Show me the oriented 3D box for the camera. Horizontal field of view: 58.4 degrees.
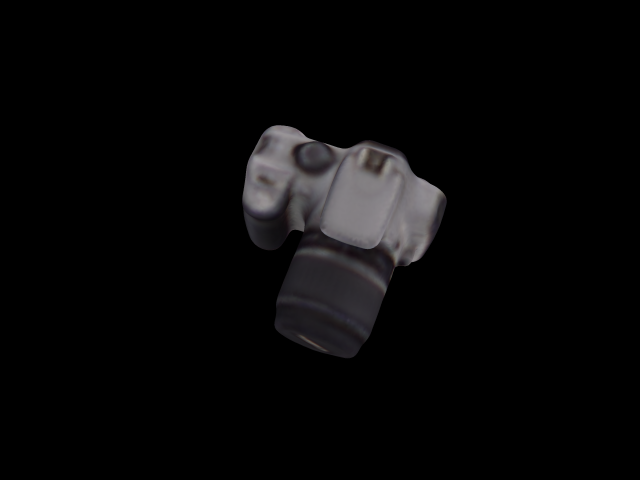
[{"bbox_3d":[0.004,0.001,0.400,0.143,0.101,0.137,19,70,7],"label":"camera"}]
